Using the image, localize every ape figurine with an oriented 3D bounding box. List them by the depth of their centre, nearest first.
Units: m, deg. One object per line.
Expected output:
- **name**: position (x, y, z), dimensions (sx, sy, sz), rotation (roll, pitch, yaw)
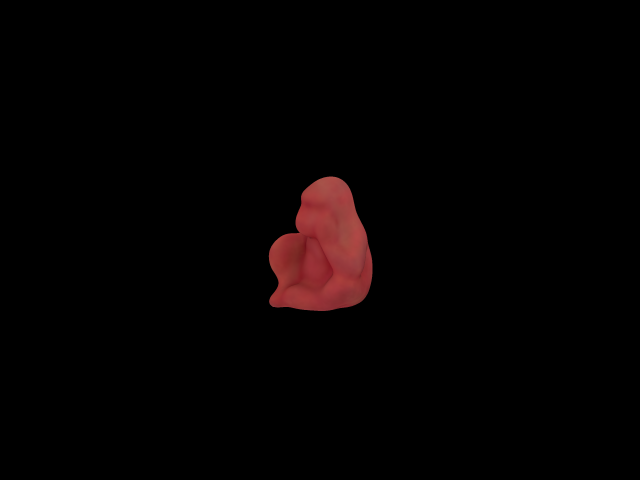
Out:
- **ape figurine**: position (0.004, 0.001, 0.400), dimensions (0.076, 0.092, 0.077), rotation (-9, 19, -28)
